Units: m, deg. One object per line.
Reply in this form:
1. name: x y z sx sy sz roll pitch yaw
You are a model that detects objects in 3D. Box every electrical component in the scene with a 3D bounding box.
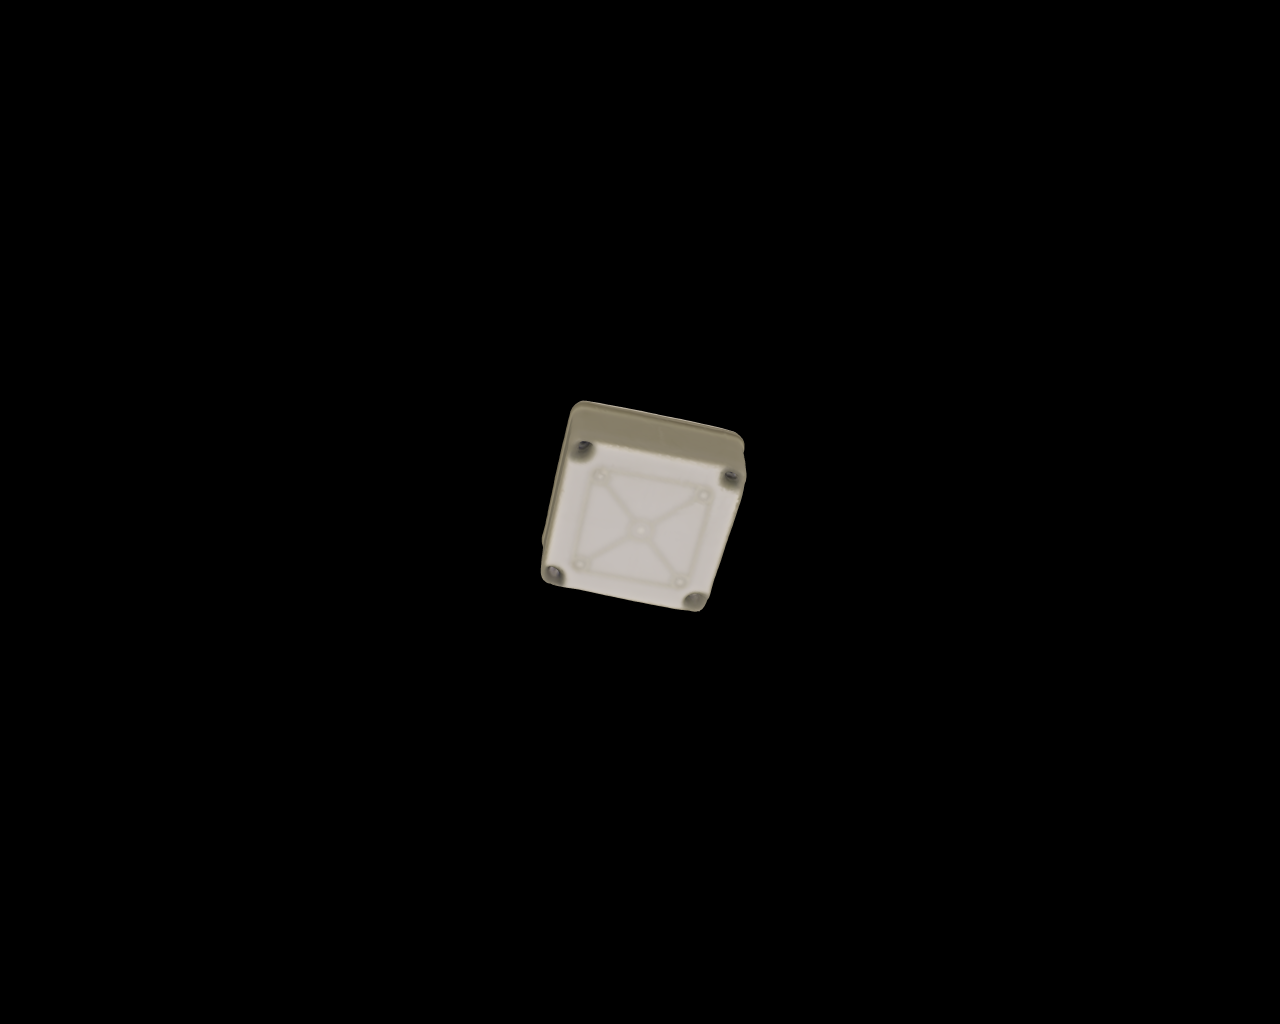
1. electrical component: 0.001 -0.003 0.650 0.109 0.108 0.056 11 30 -7
